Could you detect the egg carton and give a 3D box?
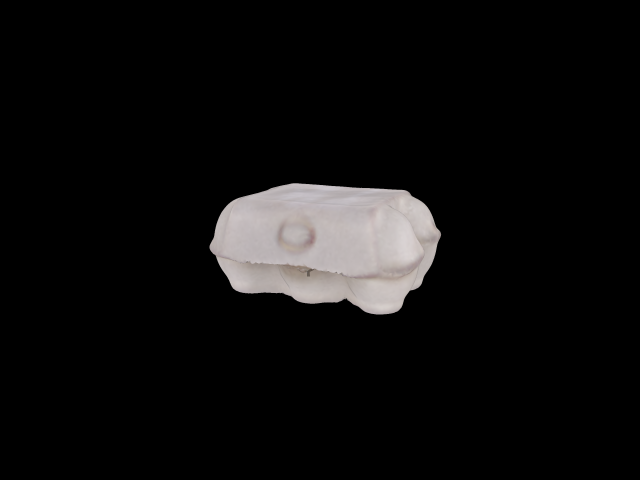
[{"bbox_3d":[0.004,0.001,0.400,0.150,0.069,0.107,6,15,23],"label":"egg carton"}]
